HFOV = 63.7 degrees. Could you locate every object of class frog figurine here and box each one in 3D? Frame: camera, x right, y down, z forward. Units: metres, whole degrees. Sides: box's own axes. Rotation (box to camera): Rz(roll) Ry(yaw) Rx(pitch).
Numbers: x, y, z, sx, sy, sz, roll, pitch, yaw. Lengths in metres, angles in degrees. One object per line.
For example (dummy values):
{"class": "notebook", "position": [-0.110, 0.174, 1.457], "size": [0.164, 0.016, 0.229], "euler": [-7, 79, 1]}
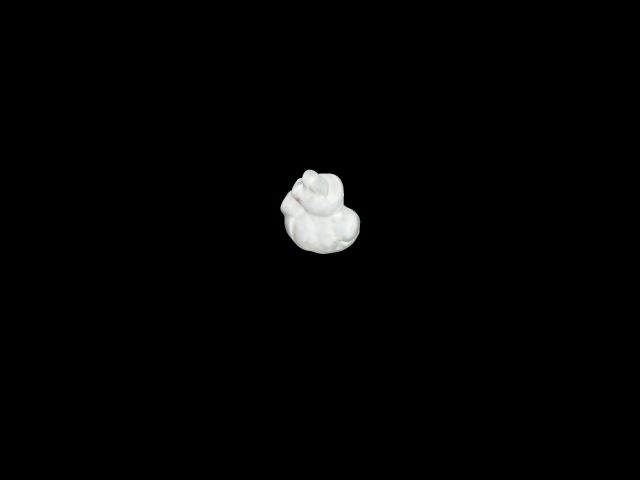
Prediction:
{"class": "frog figurine", "position": [0.003, -0.043, 0.850], "size": [0.138, 0.124, 0.158], "euler": [31, -10, 6]}
